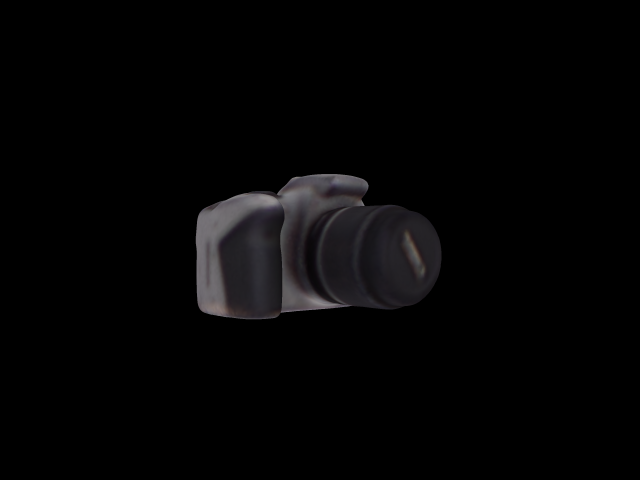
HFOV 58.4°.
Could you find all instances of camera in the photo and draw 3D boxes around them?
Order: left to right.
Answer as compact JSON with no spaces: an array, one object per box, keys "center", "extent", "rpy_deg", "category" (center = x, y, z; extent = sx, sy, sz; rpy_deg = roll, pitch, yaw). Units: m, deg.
[{"center":[0.004,0.001,0.400],"extent":[0.144,0.101,0.136],"rpy_deg":[0,0,-39],"category":"camera"}]
